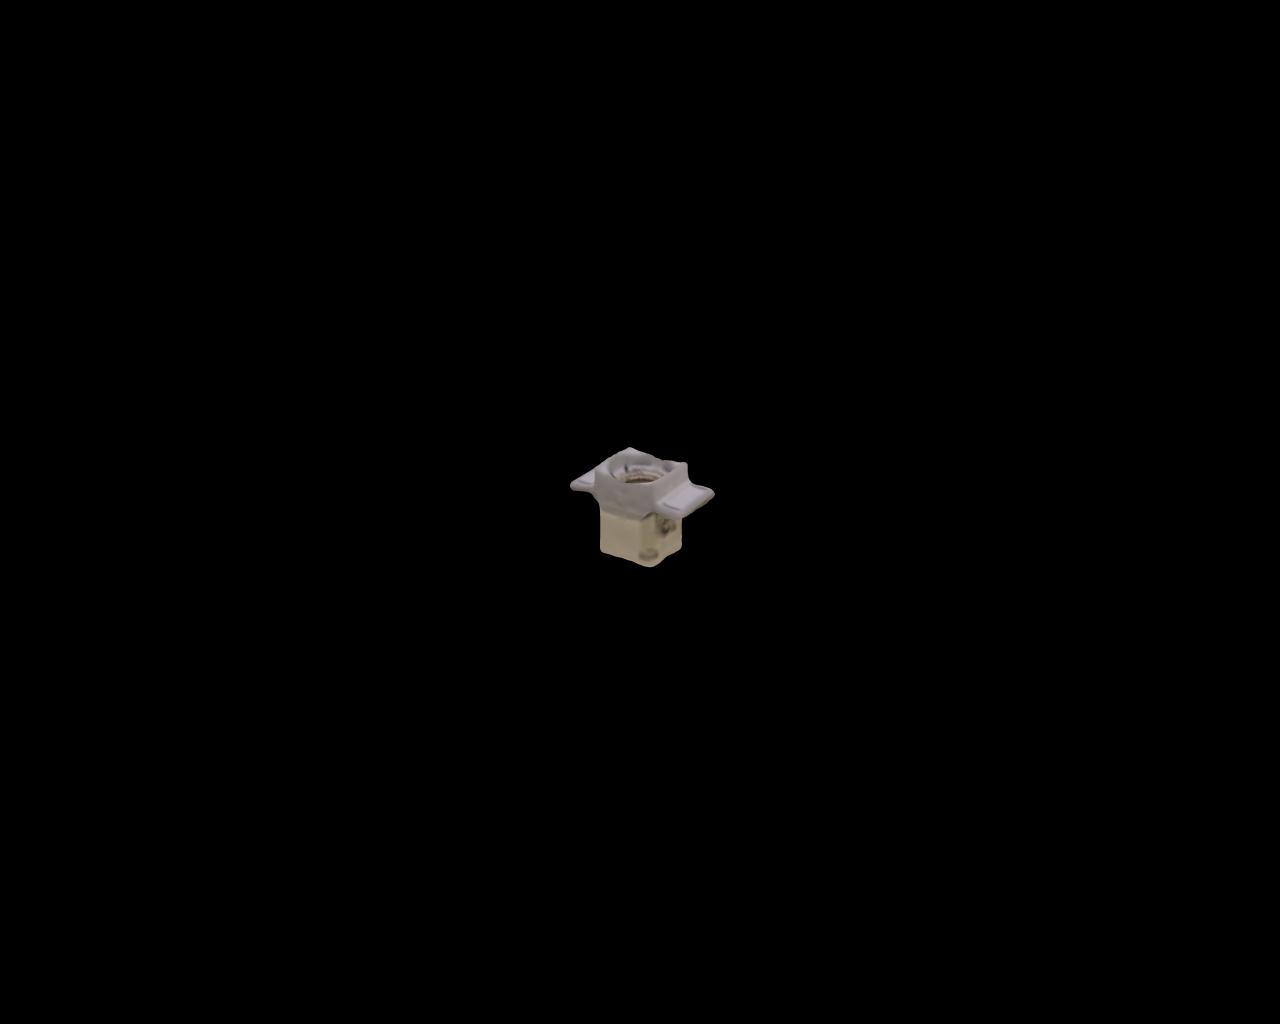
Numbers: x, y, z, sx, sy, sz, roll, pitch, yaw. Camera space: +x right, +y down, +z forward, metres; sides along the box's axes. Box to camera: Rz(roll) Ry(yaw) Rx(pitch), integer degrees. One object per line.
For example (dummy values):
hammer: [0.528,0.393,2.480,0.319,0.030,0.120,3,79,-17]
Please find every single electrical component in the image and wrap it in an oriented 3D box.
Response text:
electrical component: [0.001,-0.003,0.650,0.081,0.063,0.042,18,32,31]
